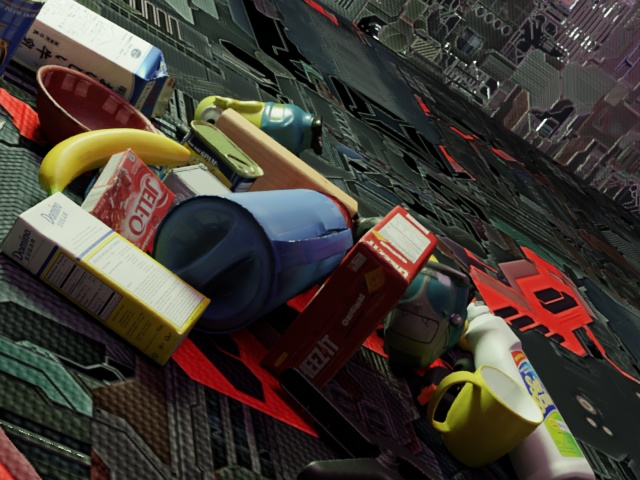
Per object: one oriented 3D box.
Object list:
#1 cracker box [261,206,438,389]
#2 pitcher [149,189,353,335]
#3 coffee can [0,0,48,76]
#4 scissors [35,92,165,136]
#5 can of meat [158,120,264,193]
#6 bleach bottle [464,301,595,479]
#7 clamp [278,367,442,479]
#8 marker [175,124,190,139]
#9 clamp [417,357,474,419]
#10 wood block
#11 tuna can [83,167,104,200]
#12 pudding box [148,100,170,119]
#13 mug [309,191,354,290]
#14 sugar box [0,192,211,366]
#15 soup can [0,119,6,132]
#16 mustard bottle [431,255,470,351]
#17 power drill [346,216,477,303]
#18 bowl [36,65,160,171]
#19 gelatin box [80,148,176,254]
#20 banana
[{"bbox_3d":[0.040,0.061,1.125,0.072,0.164,0.213,40,18,4],"label":"cracker box"},{"bbox_3d":[-0.050,0.009,1.100,0.149,0.145,0.242,38,19,14],"label":"pitcher"},{"bbox_3d":[-0.357,-0.217,1.089,0.102,0.140,0.103,33,19,-13],"label":"coffee can"},{"bbox_3d":[-0.254,-0.144,1.306,0.201,0.016,0.096,30,19,-22],"label":"scissors"},{"bbox_3d":[-0.132,-0.077,1.264,0.102,0.084,0.057,42,19,14],"label":"can of meat"},{"bbox_3d":[0.229,0.181,1.257,0.102,0.068,0.251,20,39,-50],"label":"bleach bottle"},{"bbox_3d":[0.047,0.204,1.000,0.209,0.036,0.164,31,19,-28],"label":"clamp"},{"bbox_3d":[-0.149,-0.114,1.425,0.121,0.020,0.020,42,19,13],"label":"marker"},{"bbox_3d":[0.166,0.179,1.278,0.171,0.039,0.120,23,23,-47],"label":"clamp"},{"bbox_3d":[-0.060,-0.069,1.354,0.206,0.090,0.091,36,9,-4],"label":"wood block"},{"bbox_3d":[-0.203,-0.038,1.117,0.086,0.034,0.086,33,19,-13],"label":"tuna can"},{"bbox_3d":[-0.261,-0.201,1.393,0.113,0.039,0.090,38,19,2],"label":"pudding box"},{"bbox_3d":[-0.008,0.002,1.272,0.093,0.117,0.081,10,6,1],"label":"mug"},{"bbox_3d":[-0.190,0.033,0.957,0.176,0.048,0.093,34,18,-1],"label":"sugar box"},{"bbox_3d":[-0.345,-0.104,0.958,0.102,0.069,0.068,32,19,-15],"label":"soup can"},{"bbox_3d":[0.167,0.072,1.505,0.096,0.058,0.192,14,30,-54],"label":"mustard bottle"},{"bbox_3d":[0.107,0.041,1.363,0.187,0.057,0.185,40,-14,-7],"label":"power drill"},{"bbox_3d":[-0.257,-0.125,1.192,0.162,0.055,0.162,34,19,-13],"label":"bowl"},{"bbox_3d":[-0.188,-0.033,1.044,0.073,0.030,0.089,49,47,-31],"label":"gelatin box"},{"bbox_3d":[-0.217,-0.081,1.085,0.197,0.037,0.069,-29,86,-47],"label":"banana"}]
